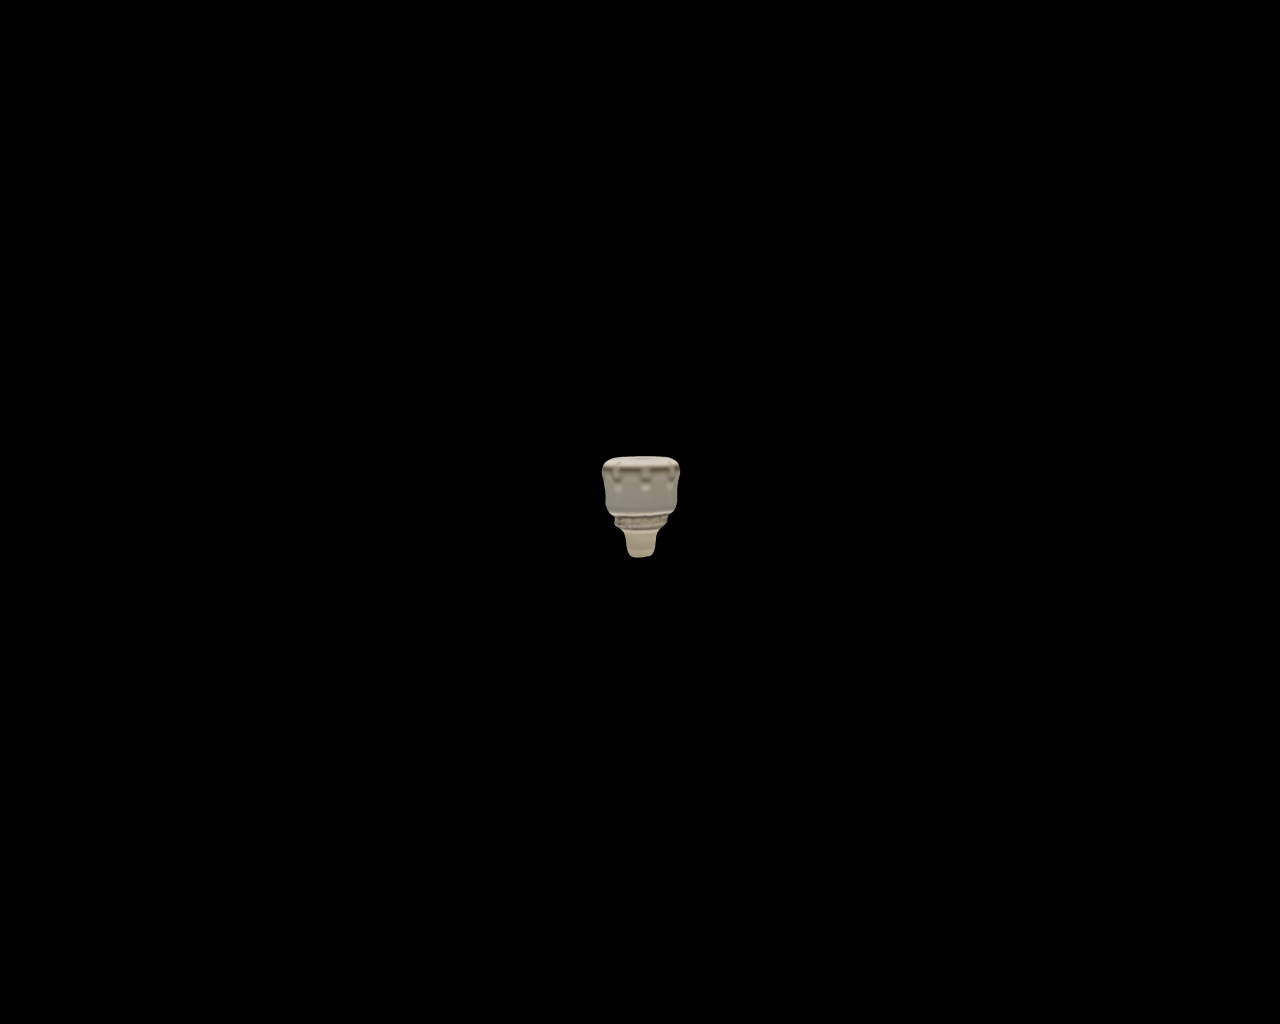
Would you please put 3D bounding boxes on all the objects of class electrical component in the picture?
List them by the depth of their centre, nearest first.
[{"bbox_3d":[0.001,-0.003,0.650,0.048,0.062,0.048,0,5,0],"label":"electrical component"}]
